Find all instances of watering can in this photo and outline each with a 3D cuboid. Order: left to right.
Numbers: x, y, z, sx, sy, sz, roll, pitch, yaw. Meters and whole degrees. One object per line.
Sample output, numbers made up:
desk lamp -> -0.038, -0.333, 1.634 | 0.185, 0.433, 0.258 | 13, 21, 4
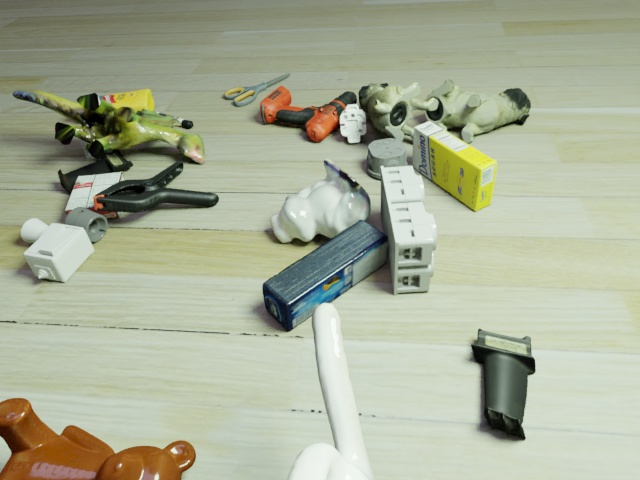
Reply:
watering can -> 0.028, 0.240, 0.429 | 0.103, 0.220, 0.356 | -14, 37, 18

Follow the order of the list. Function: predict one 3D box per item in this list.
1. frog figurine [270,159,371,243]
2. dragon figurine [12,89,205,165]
frog figurine -> 0.003, -0.044, 0.866 | 0.140, 0.159, 0.121 | 46, 7, 38
dragon figurine -> -0.425, -0.256, 1.114 | 0.413, 0.120, 0.245 | 26, 19, 18
